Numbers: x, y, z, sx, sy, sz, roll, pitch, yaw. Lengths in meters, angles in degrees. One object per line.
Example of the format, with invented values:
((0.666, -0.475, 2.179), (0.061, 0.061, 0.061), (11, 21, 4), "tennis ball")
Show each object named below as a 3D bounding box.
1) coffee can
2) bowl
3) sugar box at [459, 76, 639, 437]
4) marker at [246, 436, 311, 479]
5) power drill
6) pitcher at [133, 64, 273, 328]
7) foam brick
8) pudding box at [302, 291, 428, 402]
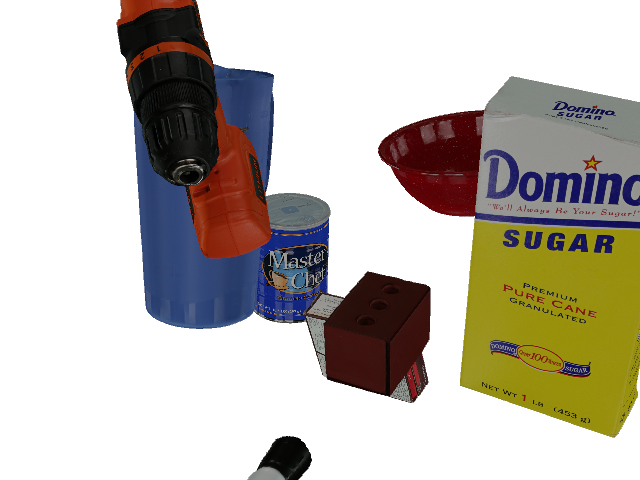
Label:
((-0.040, 0.022, 1.390), (0.103, 0.140, 0.103), (1, 26, -1), "coffee can")
((0.134, -0.064, 0.932), (0.162, 0.055, 0.162), (-8, 23, 3), "bowl")
((0.125, 0.011, 0.547), (0.093, 0.176, 0.048), (16, 39, 24), "sugar box")
((-0.033, 0.112, 0.416), (0.020, 0.020, 0.121), (0, 21, 24), "marker")
((-0.079, -0.069, 0.696), (0.057, 0.184, 0.187), (-13, -36, 1), "power drill")
((-0.107, -0.047, 1.026), (0.149, 0.243, 0.145), (-2, 15, -14), "pitcher")
((0.043, 0.067, 0.780), (0.053, 0.051, 0.078), (12, 34, 24), "foam brick")
((0.045, 0.105, 1.051), (0.114, 0.090, 0.039), (11, 41, 33), "pudding box")
